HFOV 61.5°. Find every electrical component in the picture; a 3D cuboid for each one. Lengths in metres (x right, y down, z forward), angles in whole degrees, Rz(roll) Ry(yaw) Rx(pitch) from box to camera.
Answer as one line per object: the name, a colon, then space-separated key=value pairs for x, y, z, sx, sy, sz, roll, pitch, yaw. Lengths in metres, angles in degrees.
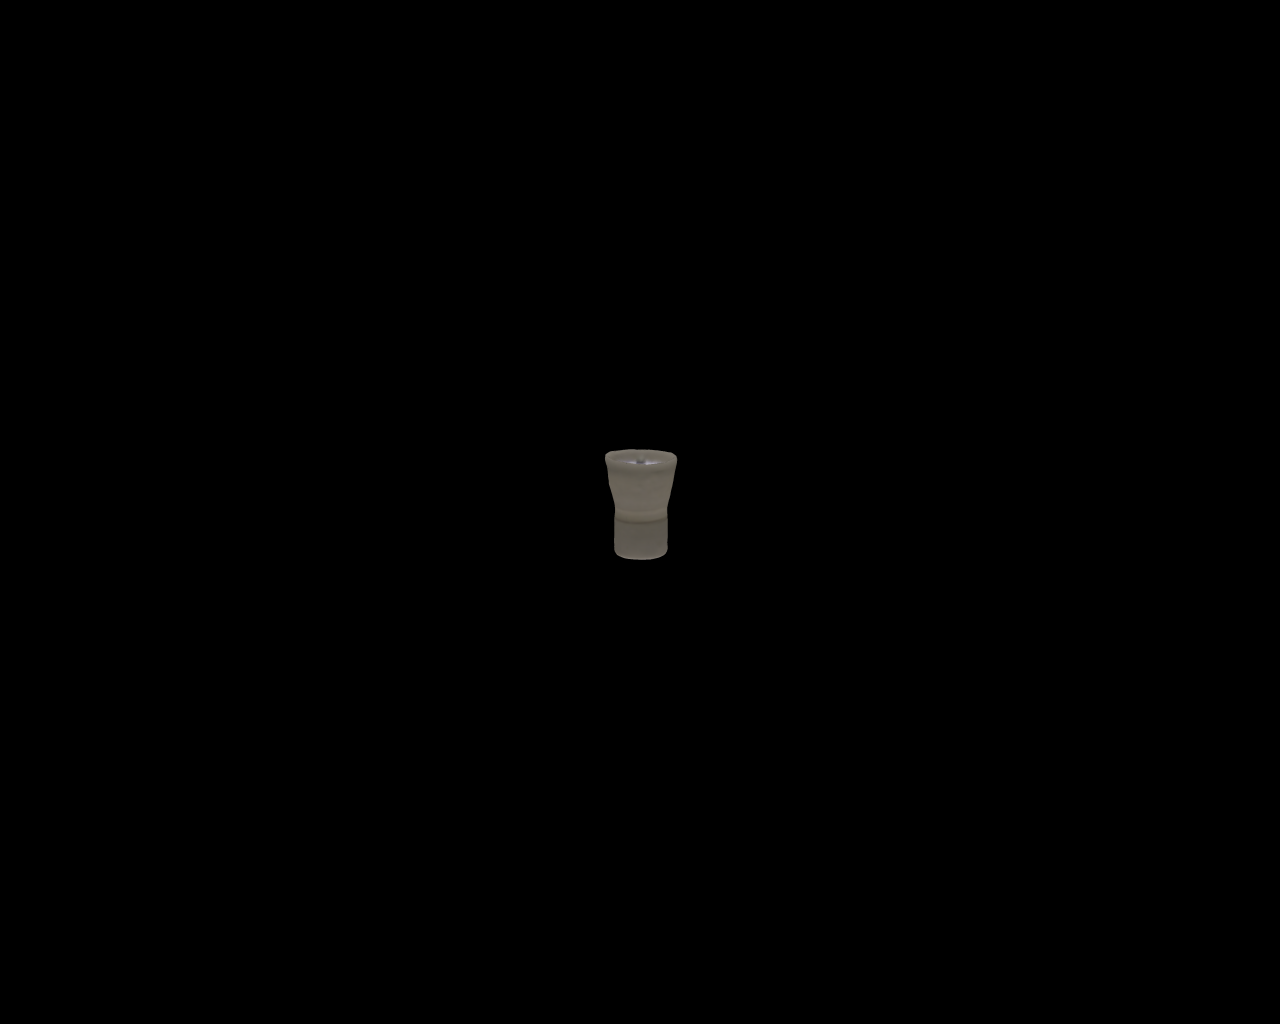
electrical component: x=0.001 y=-0.003 z=0.650 sx=0.044 sy=0.065 sz=0.044 roll=0 pitch=14 yaw=0
